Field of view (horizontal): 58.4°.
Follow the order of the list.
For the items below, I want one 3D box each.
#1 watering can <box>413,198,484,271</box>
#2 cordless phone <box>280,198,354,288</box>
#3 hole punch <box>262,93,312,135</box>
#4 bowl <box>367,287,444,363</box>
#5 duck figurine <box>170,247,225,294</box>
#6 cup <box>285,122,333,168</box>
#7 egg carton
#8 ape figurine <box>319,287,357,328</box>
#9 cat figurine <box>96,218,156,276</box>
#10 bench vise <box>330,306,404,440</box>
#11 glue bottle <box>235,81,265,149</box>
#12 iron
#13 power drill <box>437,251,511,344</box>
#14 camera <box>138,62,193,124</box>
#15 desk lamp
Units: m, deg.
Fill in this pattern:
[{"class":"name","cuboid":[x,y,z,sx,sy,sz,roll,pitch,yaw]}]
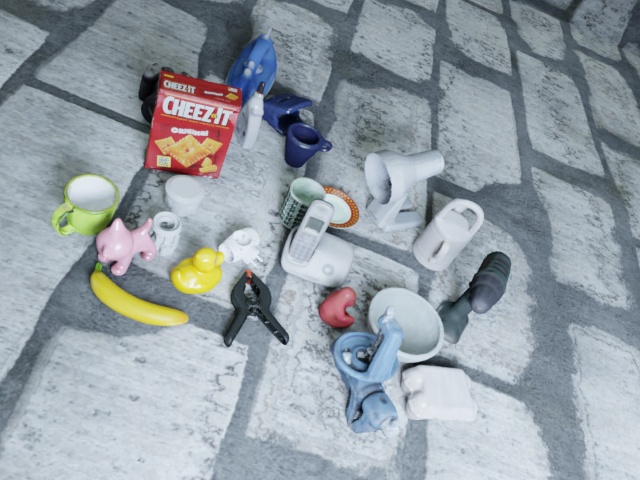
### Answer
[{"class":"watering can","cuboid":[0.302,-0.028,1.330,0.101,0.194,0.173,13,47,-16]},{"class":"cordless phone","cuboid":[0.011,0.004,1.161,0.148,0.185,0.094,18,46,-12]},{"class":"hole punch","cuboid":[-0.090,-0.339,1.471,0.101,0.091,0.109,44,47,13]},{"class":"bowl","cuboid":[0.162,0.183,1.161,0.168,0.074,0.167,14,47,-16]},{"class":"duck figurine","cuboid":[-0.225,0.050,1.073,0.105,0.086,0.077,-15,60,-35]},{"class":"cup","cuboid":[-0.036,-0.220,1.393,0.118,0.095,0.091,13,47,-16]},{"class":"egg carton","cuboid":[0.229,0.298,1.100,0.151,0.069,0.107,9,49,-20]},{"class":"ape figurine","cuboid":[0.043,0.128,1.137,0.076,0.092,0.077,13,48,-17]},{"class":"cat figurine","cuboid":[-0.350,0.002,1.028,0.067,0.117,0.128,42,46,12]},{"class":"bench vise","cuboid":[0.108,0.225,0.996,0.122,0.219,0.207,-19,63,-37]},{"class":"glue bottle","cuboid":[-0.157,-0.300,1.346,0.037,0.173,0.078,-6,55,-30]},{"class":"iron","cuboid":[-0.175,-0.441,1.480,0.119,0.141,0.258,22,46,-8]},{"class":"power drill","cuboid":[0.320,0.125,1.196,0.075,0.208,0.230,37,46,7]},{"class":"camera","cuboid":[-0.362,-0.337,1.325,0.143,0.100,0.137,32,45,2]},{"class":"desk lamp","cuboid":[0.185,-0.125,1.340,0.204,0.213,0.117,-10,57,-33]}]
